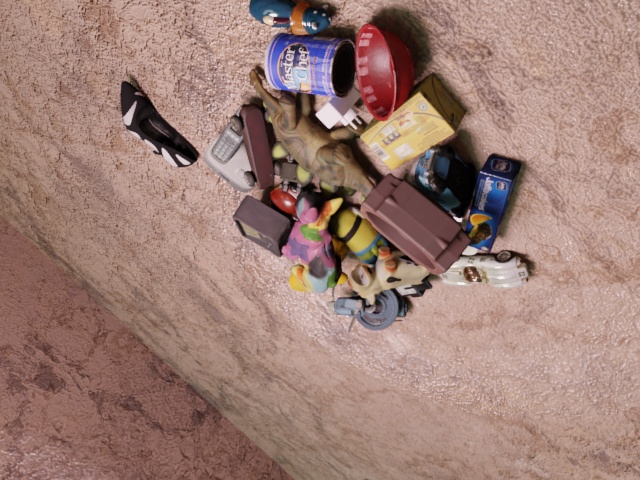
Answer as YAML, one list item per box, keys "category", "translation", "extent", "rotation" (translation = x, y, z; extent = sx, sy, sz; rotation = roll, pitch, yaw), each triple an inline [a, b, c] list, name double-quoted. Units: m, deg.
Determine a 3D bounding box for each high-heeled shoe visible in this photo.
- category: "high-heeled shoe"
  translation: [-0.410, -0.289, 1.374]
  extent: [0.145, 0.086, 0.248]
  rotation: [10, 141, 25]

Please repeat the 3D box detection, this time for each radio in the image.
- category: "radio"
  translation: [-0.142, -0.030, 1.383]
  extent: [0.131, 0.073, 0.229]
  rotation: [31, 170, 5]

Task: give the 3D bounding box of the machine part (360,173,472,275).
- category: "machine part"
  translation: [0.178, -0.029, 1.020]
  extent: [0.201, 0.087, 0.201]
  rotation: [41, 179, 6]

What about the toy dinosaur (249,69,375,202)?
- category: "toy dinosaur"
  translation: [0.016, -0.177, 1.130]
  extent: [0.471, 0.105, 0.198]
  rotation: [44, 154, -1]

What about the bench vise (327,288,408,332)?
- category: "bench vise"
  translation: [0.107, 0.168, 1.391]
  extent: [0.224, 0.128, 0.240]
  rotation: [11, 176, 20]

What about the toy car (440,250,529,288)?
- category: "toy car"
  translation: [0.349, 0.065, 1.166]
  extent: [0.202, 0.056, 0.073]
  rotation: [0, 132, 41]

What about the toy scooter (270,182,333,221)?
- category: "toy scooter"
  translation: [-0.032, -0.092, 1.285]
  extent: [0.184, 0.075, 0.135]
  rotation: [31, 145, 4]

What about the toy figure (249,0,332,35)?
- category: "toy figure"
  translation: [-0.049, -0.399, 0.953]
  extent: [0.155, 0.064, 0.058]
  rotation: [22, -175, 13]

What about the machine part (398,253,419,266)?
- category: "machine part"
  translation: [0.219, -0.008, 1.145]
  extent: [0.084, 0.138, 0.039]
  rotation: [27, -171, 4]

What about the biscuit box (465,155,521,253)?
- category: "biscuit box"
  translation: [0.325, -0.066, 1.029]
  extent: [0.063, 0.059, 0.202]
  rotation: [21, 142, 20]

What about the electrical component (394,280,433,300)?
- category: "electrical component"
  translation: [0.228, 0.101, 1.316]
  extent: [0.074, 0.048, 0.119]
  rotation: [46, 144, -15]

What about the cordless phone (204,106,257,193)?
- category: "cordless phone"
  translation: [-0.174, -0.217, 1.270]
  extent: [0.146, 0.089, 0.184]
  rotation: [39, 126, -4]

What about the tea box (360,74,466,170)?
- category: "tea box"
  translation: [0.167, -0.211, 0.985]
  extent: [0.098, 0.068, 0.170]
  rotation: [45, 143, -15]

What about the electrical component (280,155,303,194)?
- category: "electrical component"
  translation: [-0.057, -0.154, 1.238]
  extent: [0.063, 0.094, 0.021]
  rotation: [12, -178, 18]

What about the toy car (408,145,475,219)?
- category: "toy car"
  translation: [0.217, -0.108, 1.001]
  extent: [0.103, 0.109, 0.161]
  rotation: [5, 164, 43]

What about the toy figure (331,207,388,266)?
- category: "toy figure"
  translation: [0.101, 0.000, 1.269]
  extent: [0.082, 0.089, 0.180]
  rotation: [-22, 114, 42]

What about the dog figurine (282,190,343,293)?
- category: "dog figurine"
  translation: [-0.002, -0.004, 1.192]
  extent: [0.192, 0.108, 0.219]
  rotation: [59, 151, 21]

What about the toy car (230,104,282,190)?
- category: "toy car"
  translation: [-0.143, -0.209, 1.212]
  extent: [0.053, 0.089, 0.201]
  rotation: [36, 145, 44]

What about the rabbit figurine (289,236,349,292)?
- category: "rabbit figurine"
  translation: [-0.002, 0.070, 1.367]
  extent: [0.163, 0.173, 0.121]
  rotation: [10, 134, 38]

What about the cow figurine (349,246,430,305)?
- category: "cow figurine"
  translation: [0.159, 0.078, 1.230]
  extent: [0.195, 0.086, 0.127]
  rotation: [-10, 134, -13]
